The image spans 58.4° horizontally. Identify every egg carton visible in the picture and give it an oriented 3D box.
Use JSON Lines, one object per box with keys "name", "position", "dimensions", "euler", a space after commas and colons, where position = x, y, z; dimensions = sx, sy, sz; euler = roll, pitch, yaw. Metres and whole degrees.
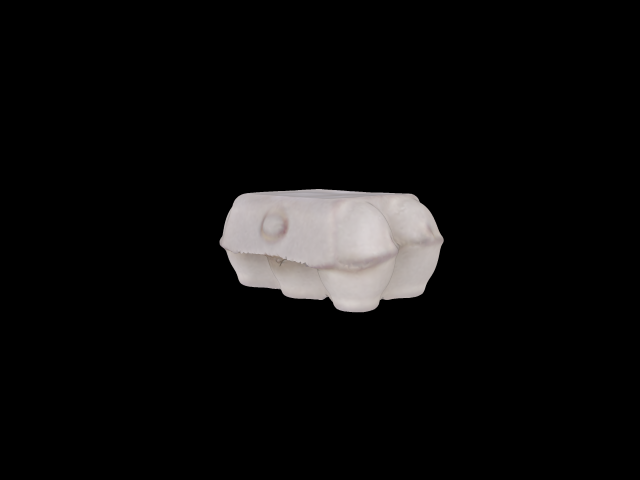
{"name": "egg carton", "position": [0.004, 0.001, 0.400], "dimensions": [0.149, 0.069, 0.107], "euler": [8, 11, 43]}
